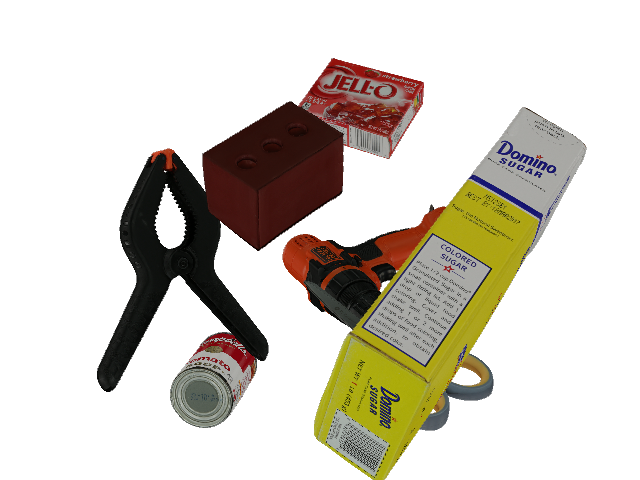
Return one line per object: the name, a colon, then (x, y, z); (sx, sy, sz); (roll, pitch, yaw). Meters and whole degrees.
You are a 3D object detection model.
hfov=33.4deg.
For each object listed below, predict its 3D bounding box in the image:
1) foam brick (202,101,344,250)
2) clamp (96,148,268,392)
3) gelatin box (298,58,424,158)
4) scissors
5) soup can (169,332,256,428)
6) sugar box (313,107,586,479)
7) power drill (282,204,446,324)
foam brick: (-0.030, -0.043, 0.685); (0.053, 0.051, 0.078); (35, 56, 30)
clamp: (-0.120, 0.025, 0.952); (0.164, 0.210, 0.036); (0, -1, -33)
gelatin box: (0.033, -0.114, 0.908); (0.089, 0.073, 0.030); (19, -36, 20)
scissors: (0.062, 0.078, 0.837); (0.096, 0.016, 0.202); (-8, 32, -17)
soup can: (-0.111, 0.145, 1.116); (0.068, 0.068, 0.102); (0, 15, 11)
sugar box: (0.065, 0.022, 0.510); (0.048, 0.093, 0.176); (33, 53, 13)
power drill: (0.077, 0.028, 1.047); (0.187, 0.057, 0.185); (-13, 29, -24)
